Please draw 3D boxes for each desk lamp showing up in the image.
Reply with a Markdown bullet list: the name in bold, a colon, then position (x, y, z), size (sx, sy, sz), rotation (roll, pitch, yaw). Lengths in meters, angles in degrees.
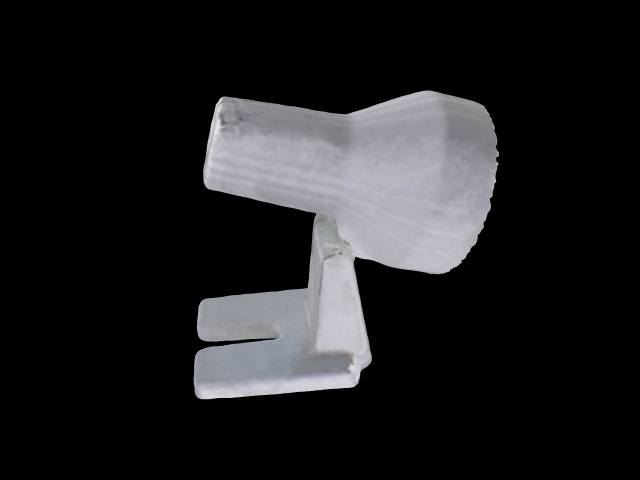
- **desk lamp**: position (0.004, 0.001, 0.400), size (0.203, 0.214, 0.117), rotation (-5, 35, -7)
